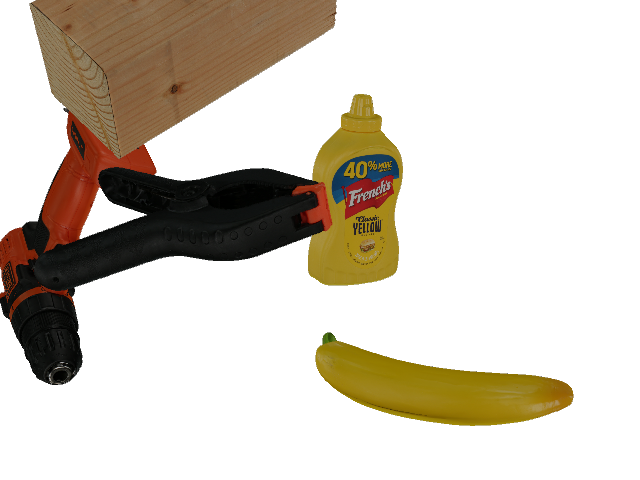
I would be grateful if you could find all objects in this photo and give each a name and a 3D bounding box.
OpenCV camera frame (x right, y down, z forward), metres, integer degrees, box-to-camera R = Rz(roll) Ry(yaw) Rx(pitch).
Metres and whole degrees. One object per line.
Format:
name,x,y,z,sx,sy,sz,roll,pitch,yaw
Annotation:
wood block,-0.092,-0.163,0.777,0.205,0.090,0.091,-36,-27,-24
power drill,-0.200,-0.002,0.856,0.057,0.188,0.185,17,25,-37
clamp,-0.082,-0.009,0.629,0.172,0.039,0.120,-1,38,24
banana,0.070,0.096,0.738,0.198,0.037,0.069,12,35,29
mustard bottle,0.038,-0.053,1.088,0.096,0.192,0.058,-7,20,-26
